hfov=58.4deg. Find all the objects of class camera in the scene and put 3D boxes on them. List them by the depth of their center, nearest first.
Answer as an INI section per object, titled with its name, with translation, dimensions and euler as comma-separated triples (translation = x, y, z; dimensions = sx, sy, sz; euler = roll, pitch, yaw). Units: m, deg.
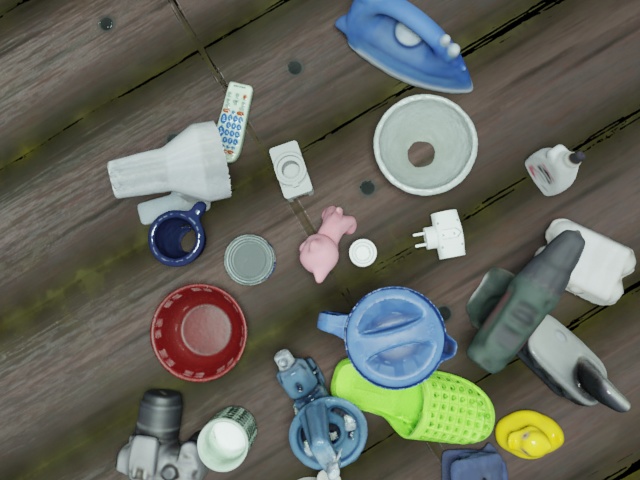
[camera]
translation = -0.251, 0.321, 0.931
dimensions = 0.143, 0.101, 0.137
euler = 7, 87, 4

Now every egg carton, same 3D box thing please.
[egg carton]
translation = 0.427, 0.037, 0.930
dimensions = 0.150, 0.069, 0.107
euler = 25, 88, 4

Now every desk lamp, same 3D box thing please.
[desk lamp]
translation = -0.227, -0.097, 0.900
dimensions = 0.203, 0.213, 0.118
euler = -15, 85, 2

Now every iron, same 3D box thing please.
[iron]
translation = 0.153, -0.336, 0.932
dimensions = 0.258, 0.141, 0.119
euler = 34, 89, 5

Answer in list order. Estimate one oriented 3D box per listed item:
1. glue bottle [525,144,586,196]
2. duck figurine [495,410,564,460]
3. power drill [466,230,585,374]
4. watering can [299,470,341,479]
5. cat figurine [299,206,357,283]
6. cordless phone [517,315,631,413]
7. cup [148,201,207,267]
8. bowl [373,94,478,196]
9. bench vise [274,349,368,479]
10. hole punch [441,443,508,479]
[glue bottle]
translation = 0.373, -0.115, 0.891
dimensions = 0.037, 0.173, 0.078
euler = -35, 85, 1
[duck figurine]
translation = 0.339, 0.316, 0.908
dimensions = 0.104, 0.086, 0.077
euler = 0, 86, 3
[power drill]
translation = 0.293, 0.088, 0.864
dimensions = 0.075, 0.208, 0.230
euler = 32, 88, 5
[watering can]
translation = -0.020, 0.432, 0.864
dimensions = 0.101, 0.194, 0.173
euler = 2, 86, 3
[cat figurine]
translation = 0.009, 0.003, 0.930
dimensions = 0.067, 0.118, 0.128
euler = 26, 88, 5
[cordless phone]
translation = 0.386, 0.188, 0.864
dimensions = 0.147, 0.185, 0.094
euler = 41, 89, 5
[cup]
translation = -0.220, -0.011, 0.954
dimensions = 0.091, 0.095, 0.118
euler = 35, 89, 5
[bowl]
translation = 0.171, -0.152, 0.953
dimensions = 0.167, 0.075, 0.167
euler = 0, 86, 3
[bench vise]
translation = -0.016, 0.272, 0.862
dimensions = 0.207, 0.220, 0.121
euler = 40, 89, 5
[hole punch]
translation = 0.248, 0.388, 0.905
dimensions = 0.101, 0.091, 0.109
euler = -3, 86, 3
